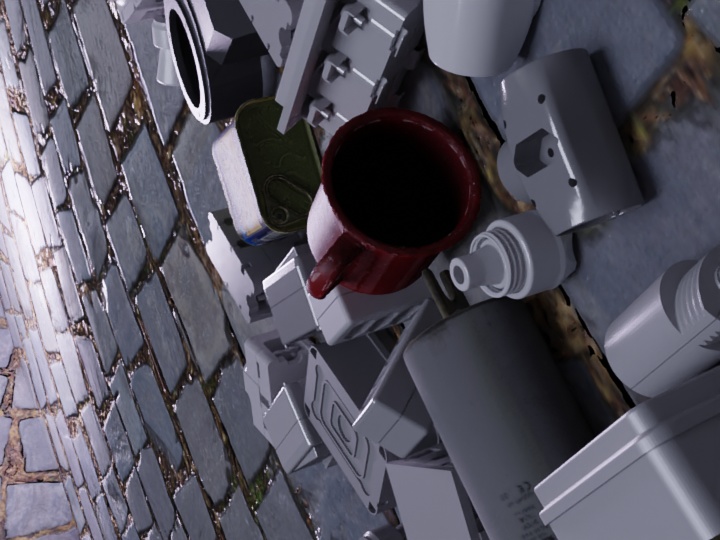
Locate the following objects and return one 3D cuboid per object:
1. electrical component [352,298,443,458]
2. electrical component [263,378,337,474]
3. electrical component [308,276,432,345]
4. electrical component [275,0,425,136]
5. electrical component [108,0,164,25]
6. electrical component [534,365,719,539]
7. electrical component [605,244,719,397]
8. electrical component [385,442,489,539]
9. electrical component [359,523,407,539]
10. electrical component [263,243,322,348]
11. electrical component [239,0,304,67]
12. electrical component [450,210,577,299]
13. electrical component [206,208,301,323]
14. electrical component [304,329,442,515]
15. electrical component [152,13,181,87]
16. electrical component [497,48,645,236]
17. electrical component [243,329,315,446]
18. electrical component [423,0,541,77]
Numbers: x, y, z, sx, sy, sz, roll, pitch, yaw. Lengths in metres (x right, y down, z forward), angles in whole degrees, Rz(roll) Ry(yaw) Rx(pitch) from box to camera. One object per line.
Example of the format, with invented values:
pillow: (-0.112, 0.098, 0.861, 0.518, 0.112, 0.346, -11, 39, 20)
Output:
electrical component: (0.050, 0.075, 0.655, 0.076, 0.083, 0.047, 30, 147, 0)
electrical component: (-0.033, 0.124, 0.858, 0.061, 0.062, 0.096, 65, 153, 18)
electrical component: (0.000, 0.000, 0.711, 0.076, 0.066, 0.047, 67, 154, 14)
electrical component: (-0.001, -0.131, 0.628, 0.063, 0.078, 0.121, 38, 146, 8)
electrical component: (-0.176, -0.274, 0.908, 0.150, 0.062, 0.089, -12, 94, 65)
electrical component: (0.137, 0.093, 0.474, 0.057, 0.078, 0.113, 60, 152, 20)
electrical component: (0.142, 0.019, 0.458, 0.043, 0.043, 0.081, 63, 153, 21)
electrical component: (0.081, 0.181, 0.659, 0.089, 0.062, 0.150, -16, 91, 65)
electrical component: (0.032, 0.203, 0.780, 0.045, 0.055, 0.045, 42, 140, 48)
electrical component: (-0.028, 0.015, 0.781, 0.096, 0.062, 0.061, -31, 77, 64)
electrical component: (-0.041, -0.183, 0.696, 0.089, 0.056, 0.050, 61, 152, 25)
electrical component: (0.077, -0.005, 0.555, 0.043, 0.062, 0.043, 42, 140, 48)
electrical component: (-0.082, -0.009, 0.884, 0.089, 0.056, 0.050, 56, 150, 33)
electrical component: (0.012, 0.103, 0.758, 0.113, 0.057, 0.078, 52, 147, 38)
electrical component: (-0.158, -0.194, 0.940, 0.045, 0.045, 0.055, 40, 138, 50)
electrical component: (0.092, -0.055, 0.517, 0.079, 0.043, 0.077, -31, 77, 64)
electrical component: (-0.065, 0.099, 0.921, 0.056, 0.050, 0.089, 35, 135, 53)
electrical component: (0.051, -0.149, 0.542, 0.079, 0.044, 0.077, 49, 145, 43)
